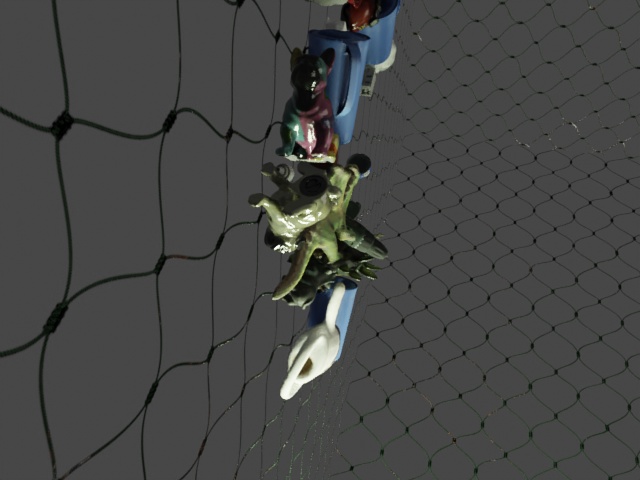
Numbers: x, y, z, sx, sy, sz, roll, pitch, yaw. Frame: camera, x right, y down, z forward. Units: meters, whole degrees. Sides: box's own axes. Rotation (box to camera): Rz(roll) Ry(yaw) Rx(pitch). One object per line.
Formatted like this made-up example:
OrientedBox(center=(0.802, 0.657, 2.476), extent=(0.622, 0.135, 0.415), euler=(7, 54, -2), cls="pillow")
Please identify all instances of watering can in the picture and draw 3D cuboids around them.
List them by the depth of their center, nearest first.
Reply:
OrientedBox(center=(0.002, 0.263, 1.371), extent=(0.346, 0.104, 0.224), euler=(-61, 165, 5), cls="watering can")

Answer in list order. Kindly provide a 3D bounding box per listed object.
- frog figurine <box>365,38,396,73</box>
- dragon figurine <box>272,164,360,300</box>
OrientedBox(center=(0.200, -0.637, 1.740), extent=(0.161, 0.122, 0.136), euler=(-80, -164, -73), cls="frog figurine")
OrientedBox(center=(0.004, -0.059, 1.167), extent=(0.418, 0.122, 0.237), euler=(-50, 151, -54), cls="dragon figurine")
